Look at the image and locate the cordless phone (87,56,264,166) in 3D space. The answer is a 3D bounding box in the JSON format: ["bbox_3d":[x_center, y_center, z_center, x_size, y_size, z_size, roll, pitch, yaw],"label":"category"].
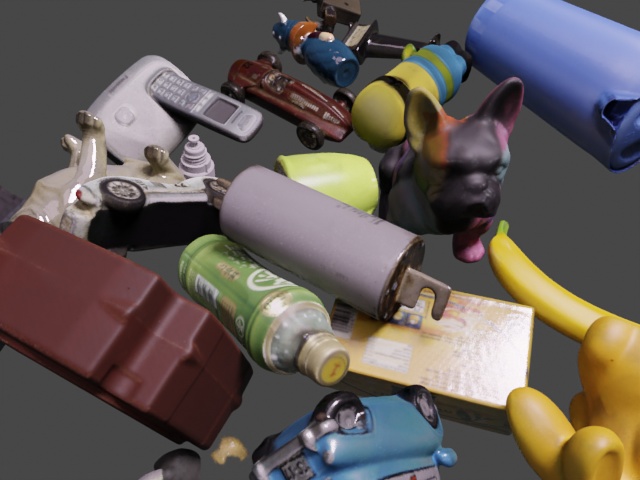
[{"bbox_3d":[-0.173,-0.135,0.657,0.184,0.088,0.146,24,62,17],"label":"cordless phone"}]

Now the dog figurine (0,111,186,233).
[{"bbox_3d":[-0.231,-0.007,0.554,0.172,0.121,0.190,24,66,-18],"label":"dog figurine"}]

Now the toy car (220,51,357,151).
[{"bbox_3d":[-0.040,-0.185,0.691,0.202,0.053,0.089,33,62,27],"label":"toy car"}]

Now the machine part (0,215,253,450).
[{"bbox_3d":[-0.168,0.082,0.434,0.202,0.200,0.087,19,63,19],"label":"machine part"}]

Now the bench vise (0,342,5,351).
[{"bbox_3d":[-0.411,0.036,0.486,0.224,0.240,0.129,25,58,4],"label":"bench vise"}]

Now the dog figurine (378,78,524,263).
[{"bbox_3d":[0.114,-0.074,0.496,0.109,0.219,0.191,-2,57,2],"label":"dog figurine"}]

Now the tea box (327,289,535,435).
[{"bbox_3d":[0.092,0.095,0.472,0.170,0.068,0.098,13,59,15],"label":"tea box"}]

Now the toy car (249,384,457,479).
[{"bbox_3d":[0.034,0.166,0.372,0.109,0.161,0.103,-40,58,19],"label":"toy car"}]

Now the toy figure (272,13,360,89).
[{"bbox_3d":[-0.010,-0.257,0.729,0.058,0.064,0.155,1,37,-47],"label":"toy figure"}]

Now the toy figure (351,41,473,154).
[{"bbox_3d":[0.109,-0.179,0.644,0.180,0.089,0.082,-41,54,-17],"label":"toy figure"}]

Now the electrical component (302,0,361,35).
[{"bbox_3d":[0.018,-0.344,0.798,0.078,0.045,0.102,7,55,-23],"label":"electrical component"}]

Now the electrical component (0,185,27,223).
[{"bbox_3d":[-0.323,-0.010,0.592,0.119,0.074,0.048,24,65,26],"label":"electrical component"}]

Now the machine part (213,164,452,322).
[{"bbox_3d":[-0.001,-0.001,0.464,0.243,0.079,0.079,26,63,26],"label":"machine part"}]

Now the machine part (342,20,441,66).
[{"bbox_3d":[0.094,-0.269,0.739,0.139,0.039,0.084,13,50,18],"label":"machine part"}]

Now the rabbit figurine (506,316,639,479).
[{"bbox_3d":[0.218,0.151,0.378,0.122,0.162,0.173,20,87,64],"label":"rabbit figurine"}]

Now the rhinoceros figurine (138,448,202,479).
[{"bbox_3d":[-0.089,0.251,0.393,0.112,0.073,0.190,-18,57,7],"label":"rhinoceros figurine"}]

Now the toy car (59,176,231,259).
[{"bbox_3d":[-0.154,-0.024,0.524,0.056,0.073,0.201,40,27,27],"label":"toy car"}]
